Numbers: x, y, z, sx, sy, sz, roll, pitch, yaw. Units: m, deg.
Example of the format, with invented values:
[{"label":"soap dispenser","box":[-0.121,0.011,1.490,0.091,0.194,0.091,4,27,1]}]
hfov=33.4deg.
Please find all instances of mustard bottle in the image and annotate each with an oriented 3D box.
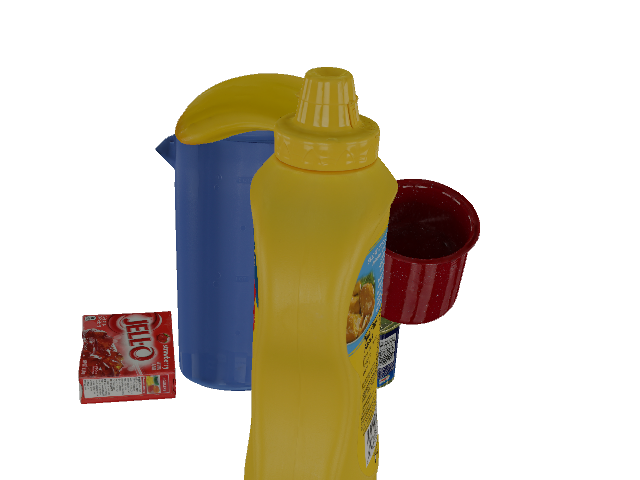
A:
[{"label":"mustard bottle","box":[0.000,0.024,0.441,0.058,0.192,0.096,8,25,10]}]

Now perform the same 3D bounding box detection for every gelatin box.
[{"label":"gelatin box","box":[-0.153,0.090,0.846,0.073,0.030,0.089,-2,29,-8]}]

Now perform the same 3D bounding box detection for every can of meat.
[{"label":"can of meat","box":[0.044,0.116,1.248,0.102,0.084,0.057,25,34,36]}]

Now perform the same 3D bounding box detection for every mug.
[{"label":"mug","box":[0.062,0.008,0.843,0.117,0.081,0.093,16,47,11]}]

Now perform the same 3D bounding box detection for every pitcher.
[{"label":"pitcher","box":[-0.066,0.013,1.009,0.144,0.243,0.149,-7,15,-40]}]

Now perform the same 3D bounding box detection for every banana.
[{"label":"banana","box":[-0.031,-0.074,0.685,0.037,0.069,0.198,17,7,-45]}]
